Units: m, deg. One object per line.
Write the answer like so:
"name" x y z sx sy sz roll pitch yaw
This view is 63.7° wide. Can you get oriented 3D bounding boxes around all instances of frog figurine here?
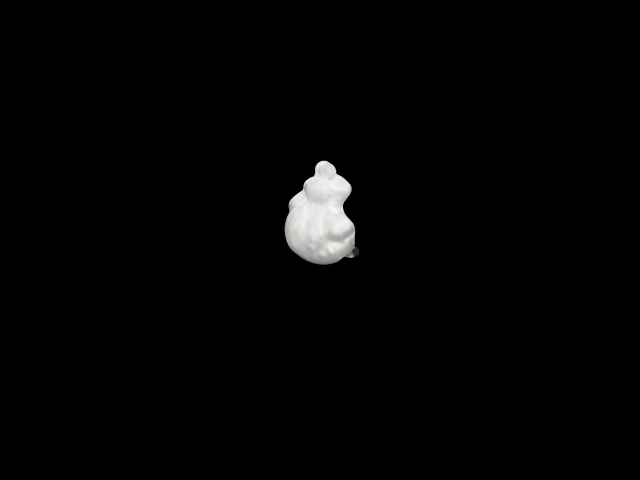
"frog figurine" 0.003 -0.043 0.850 0.123 0.155 0.140 -22 46 -23
